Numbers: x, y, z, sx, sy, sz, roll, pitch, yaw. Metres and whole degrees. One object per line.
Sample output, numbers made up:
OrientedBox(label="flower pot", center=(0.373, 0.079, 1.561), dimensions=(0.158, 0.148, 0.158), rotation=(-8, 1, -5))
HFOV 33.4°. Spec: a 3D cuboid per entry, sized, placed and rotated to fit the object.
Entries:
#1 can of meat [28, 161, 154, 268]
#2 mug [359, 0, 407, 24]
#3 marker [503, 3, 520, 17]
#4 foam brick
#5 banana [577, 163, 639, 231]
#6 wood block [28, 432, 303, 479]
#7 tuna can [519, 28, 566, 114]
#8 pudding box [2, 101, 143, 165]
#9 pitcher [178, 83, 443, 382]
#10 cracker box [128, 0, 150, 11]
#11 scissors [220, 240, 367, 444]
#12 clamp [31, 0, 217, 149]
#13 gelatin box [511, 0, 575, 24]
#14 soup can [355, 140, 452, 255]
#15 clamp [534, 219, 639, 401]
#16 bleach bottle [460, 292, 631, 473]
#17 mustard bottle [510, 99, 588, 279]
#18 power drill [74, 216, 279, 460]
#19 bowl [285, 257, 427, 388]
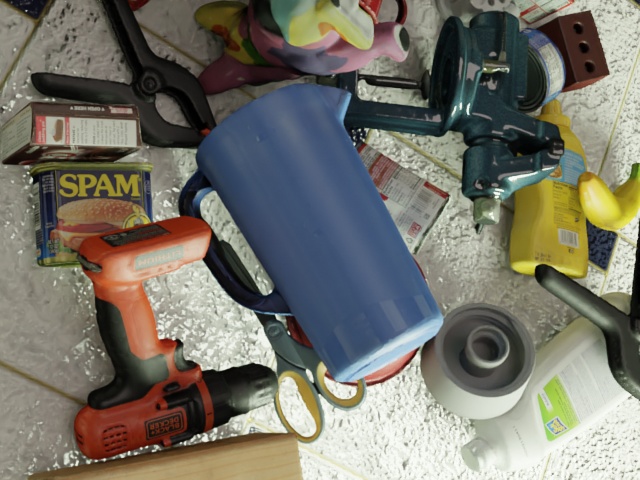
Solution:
OrientedBox(label="can of meat", center=(-0.191, -0.021, 0.902), dimensions=(0.101, 0.058, 0.084), rotation=(-2, 85, -28))
OrientedBox(label="mug", center=(0.033, -0.242, 1.038), dimensions=(0.117, 0.093, 0.081), rotation=(22, 66, -12))
OrientedBox(label="marker", center=(0.176, -0.214, 1.150), dimensions=(0.020, 0.020, 0.121), rotation=(49, 63, -12))
OrientedBox(label="foam brick", center=(0.276, -0.207, 1.183), dimensions=(0.052, 0.051, 0.078), rotation=(-17, 89, -29))
OrientedBox(label="banana", center=(0.311, -0.043, 1.147), dimensions=(0.197, 0.037, 0.069), rotation=(-13, 94, -60))
OrientedBox(label="wood block", center=(-0.123, 0.219, 0.876), dimensions=(0.205, 0.091, 0.090), rotation=(-6, 84, -28))
OrientedBox(label="tuna can", center=(0.216, -0.180, 1.127), dimensions=(0.033, 0.086, 0.086), rotation=(-30, 96, -30))
OrientedBox(label="pudding box", center=(-0.205, -0.084, 0.873), dimensions=(0.089, 0.114, 0.039), rotation=(-2, 85, -27))
OrientedBox(label="pitcher", center=(-0.006, 0.001, 0.925), dimensions=(0.144, 0.149, 0.243), rotation=(-20, 74, -35))
OrientedBox(label="cracker box", center=(-0.099, -0.299, 0.909), dimensions=(0.072, 0.214, 0.164), rotation=(43, 65, -17))
OrientedBox(label="scissors", center=(-0.020, 0.085, 0.974), dimensions=(0.096, 0.016, 0.202), rotation=(-16, 89, 5))
OrientedBox(label="clamp", center=(-0.167, -0.131, 0.944), dimensions=(0.171, 0.039, 0.120), rotation=(46, 73, -15))
OrientedBox(label="gelatin box", center=(0.225, -0.280, 1.156), dimensions=(0.089, 0.073, 0.030), rotation=(33, 67, -19))
OrientedBox(label="soup can", center=(0.065, -0.040, 1.013), dimensions=(0.102, 0.068, 0.068), rotation=(32, 66, 6))
OrientedBox(label="clamp", center=(0.311, 0.087, 1.083), dimensions=(0.164, 0.036, 0.210), rotation=(-16, 85, -22))
OrientedBox(label="bleach bottle", center=(0.241, 0.153, 1.096), dimensions=(0.250, 0.068, 0.102), rotation=(-29, 92, -26))
OrientedBox(label="mustard bottle", center=(0.245, -0.057, 1.136), dimensions=(0.096, 0.058, 0.191), rotation=(12, 75, -36))
OrientedBox(label="power drill", center=(-0.121, 0.079, 0.888), dimensions=(0.184, 0.057, 0.188), rotation=(-14, 109, -30))
OrientedBox(label="bowl", center=(0.049, 0.058, 1.015), dimensions=(0.161, 0.055, 0.162), rotation=(5, 78, -27))
